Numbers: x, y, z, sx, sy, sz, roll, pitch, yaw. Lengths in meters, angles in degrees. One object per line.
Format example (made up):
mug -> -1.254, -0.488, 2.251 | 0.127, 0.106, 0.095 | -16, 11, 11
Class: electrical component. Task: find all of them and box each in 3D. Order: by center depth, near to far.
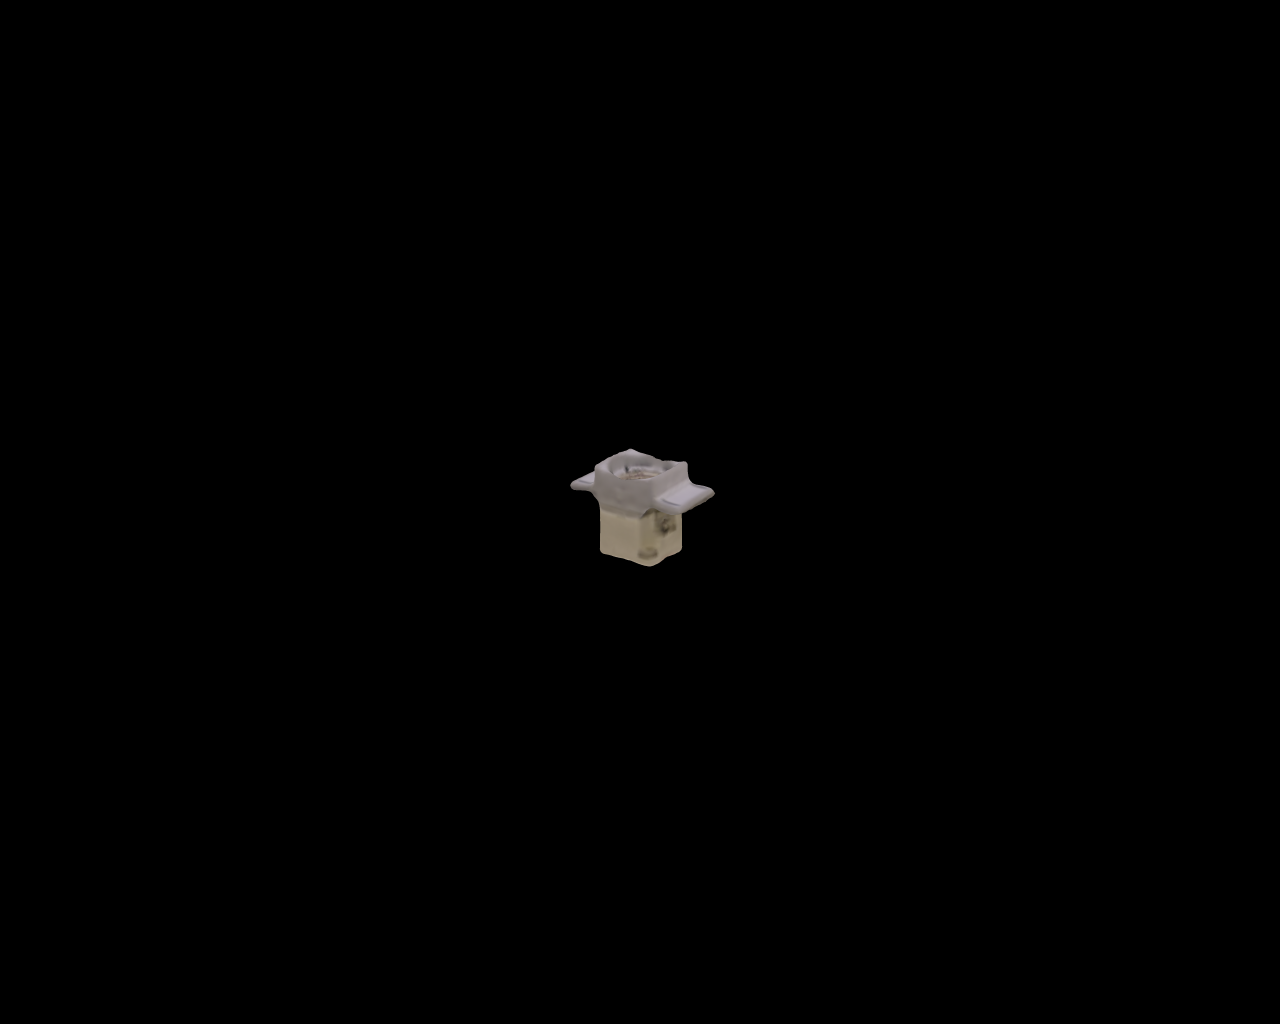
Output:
electrical component -> 0.001, -0.003, 0.650 | 0.081, 0.063, 0.042 | 16, 27, 34
